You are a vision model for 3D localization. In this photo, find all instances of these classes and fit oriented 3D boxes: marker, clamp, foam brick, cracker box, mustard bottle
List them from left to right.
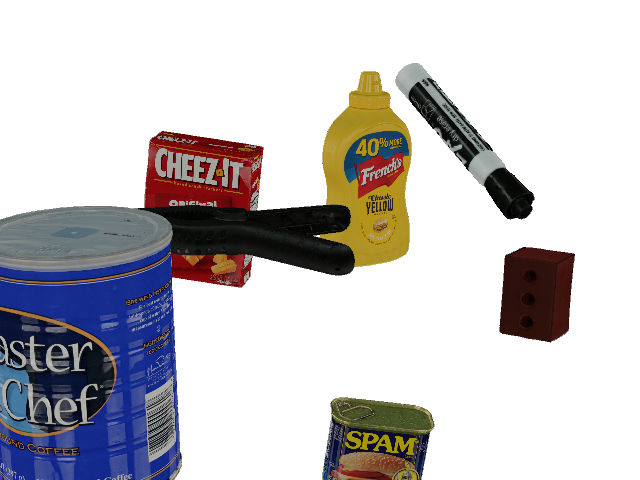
[{"bbox_3d":[-0.182,-0.045,1.621,0.164,0.214,0.072,9,19,7],"label":"cracker box"},{"bbox_3d":[-0.068,-0.005,0.880,0.210,0.036,0.164,2,13,-7],"label":"clamp"},{"bbox_3d":[0.047,-0.073,1.072,0.096,0.192,0.058,-9,19,-30],"label":"mustard bottle"},{"bbox_3d":[0.079,-0.055,0.591,0.020,0.020,0.121,0,43,-39],"label":"marker"},{"bbox_3d":[0.203,0.050,0.999,0.053,0.078,0.051,9,15,30],"label":"foam brick"}]

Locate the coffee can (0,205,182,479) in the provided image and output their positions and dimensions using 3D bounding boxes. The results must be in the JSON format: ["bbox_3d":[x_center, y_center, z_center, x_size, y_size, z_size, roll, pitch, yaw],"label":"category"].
[{"bbox_3d":[-0.129,0.061,0.581,0.103,0.140,0.103,0,16,0],"label":"coffee can"}]

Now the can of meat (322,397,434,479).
[{"bbox_3d":[0.055,0.209,1.057,0.102,0.084,0.057,7,16,-4],"label":"can of meat"}]
